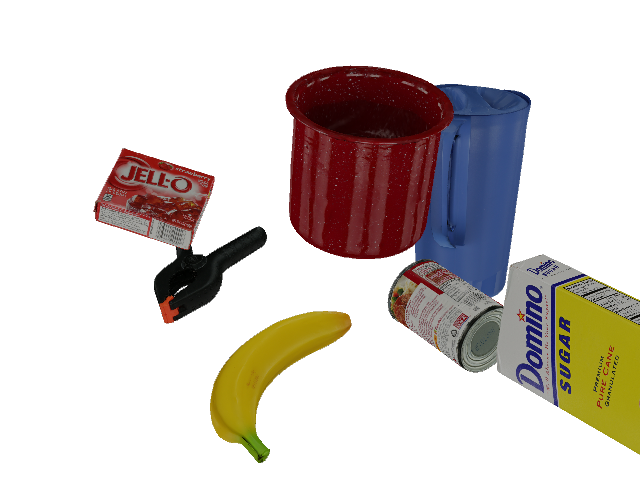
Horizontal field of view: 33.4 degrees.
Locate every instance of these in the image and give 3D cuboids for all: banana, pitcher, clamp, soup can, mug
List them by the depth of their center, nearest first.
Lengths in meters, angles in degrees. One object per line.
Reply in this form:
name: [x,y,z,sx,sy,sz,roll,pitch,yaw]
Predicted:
mug: [0.029,-0.049,0.617,0.093,0.081,0.117,15,35,15]
banana: [-0.038,0.105,0.849,0.069,0.037,0.197,28,36,7]
soup can: [0.120,0.068,0.981,0.068,0.068,0.102,0,24,-39]
pitcher: [0.165,-0.051,1.238,0.149,0.243,0.145,-9,24,-20]
clamp: [-0.134,0.032,1.247,0.120,0.039,0.171,-6,37,18]

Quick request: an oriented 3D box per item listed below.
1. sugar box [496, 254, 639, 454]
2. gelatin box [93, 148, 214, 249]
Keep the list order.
sugar box: [0.204,0.085,0.748,0.048,0.093,0.176,-16,30,-39]
gelatin box: [-0.147,-0.038,0.946,0.089,0.073,0.030,18,-44,-2]
